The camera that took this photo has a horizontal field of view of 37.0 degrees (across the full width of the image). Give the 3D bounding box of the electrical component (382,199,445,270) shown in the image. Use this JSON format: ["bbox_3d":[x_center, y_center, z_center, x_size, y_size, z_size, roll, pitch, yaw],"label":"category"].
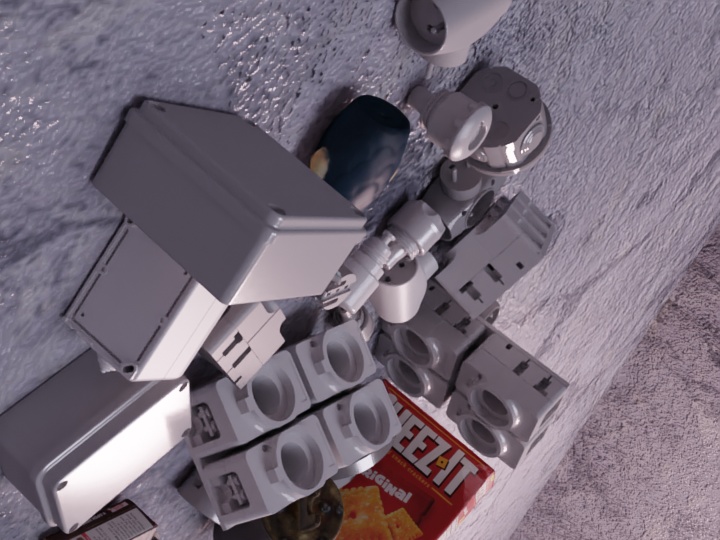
[{"bbox_3d":[0.039,-0.028,0.922,0.062,0.043,0.043,-46,159,-13],"label":"electrical component"}]

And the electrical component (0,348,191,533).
[{"bbox_3d":[-0.164,0.099,0.674,0.113,0.057,0.078,-40,156,-31],"label":"electrical component"}]

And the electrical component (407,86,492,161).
[{"bbox_3d":[0.064,-0.114,0.802,0.048,0.062,0.048,-44,158,-23],"label":"electrical component"}]

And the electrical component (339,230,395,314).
[{"bbox_3d":[0.000,0.000,0.887,0.078,0.040,0.040,-50,160,-8],"label":"electrical component"}]

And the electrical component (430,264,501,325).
[{"bbox_3d":[0.112,0.027,1.121,0.079,0.077,0.044,-27,148,-50],"label":"electrical component"}]

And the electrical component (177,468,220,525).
[{"bbox_3d":[-0.120,0.185,0.918,0.047,0.055,0.055,-54,160,-8],"label":"electrical component"}]

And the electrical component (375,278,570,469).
[{"bbox_3d":[0.103,0.103,1.068,0.060,0.186,0.105,-40,156,-31],"label":"electrical component"}]

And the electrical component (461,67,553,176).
[{"bbox_3d":[0.115,-0.121,0.878,0.080,0.080,0.051,-50,154,-6],"label":"electrical component"}]

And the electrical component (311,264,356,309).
[{"bbox_3d":[-0.031,0.002,0.812,0.040,0.046,0.040,-39,156,-22],"label":"electrical component"}]

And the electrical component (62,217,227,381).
[{"bbox_3d":[-0.121,0.021,0.630,0.096,0.062,0.061,-56,160,9],"label":"electrical component"}]

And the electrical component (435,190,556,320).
[{"bbox_3d":[0.131,-0.021,1.042,0.089,0.061,0.150,-43,180,19],"label":"electrical component"}]

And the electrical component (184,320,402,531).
[{"bbox_3d":[-0.049,0.115,0.855,0.060,0.105,0.186,-24,179,36],"label":"electrical component"}]

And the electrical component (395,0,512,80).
[{"bbox_3d":[0.060,-0.166,0.737,0.077,0.043,0.079,-36,154,-37],"label":"electrical component"}]

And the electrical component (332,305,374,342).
[{"bbox_3d":[-0.008,0.043,0.949,0.035,0.035,0.061,-48,157,-11],"label":"electrical component"}]

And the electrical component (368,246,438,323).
[{"bbox_3d":[0.044,0.001,0.978,0.079,0.043,0.077,-45,159,-18],"label":"electrical component"}]

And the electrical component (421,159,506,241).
[{"bbox_3d":[0.090,-0.075,0.949,0.077,0.044,0.079,-46,159,-16],"label":"electrical component"}]

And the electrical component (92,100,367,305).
[{"bbox_3d":[-0.068,-0.036,0.584,0.056,0.109,0.109,-56,160,17],"label":"electrical component"}]

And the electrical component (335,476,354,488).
[{"bbox_3d":[-0.041,0.186,1.082,0.113,0.057,0.078,-18,140,-57],"label":"electrical component"}]

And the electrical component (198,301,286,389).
[{"bbox_3d":[-0.090,0.035,0.739,0.055,0.050,0.089,-48,159,-12],"label":"electrical component"}]
